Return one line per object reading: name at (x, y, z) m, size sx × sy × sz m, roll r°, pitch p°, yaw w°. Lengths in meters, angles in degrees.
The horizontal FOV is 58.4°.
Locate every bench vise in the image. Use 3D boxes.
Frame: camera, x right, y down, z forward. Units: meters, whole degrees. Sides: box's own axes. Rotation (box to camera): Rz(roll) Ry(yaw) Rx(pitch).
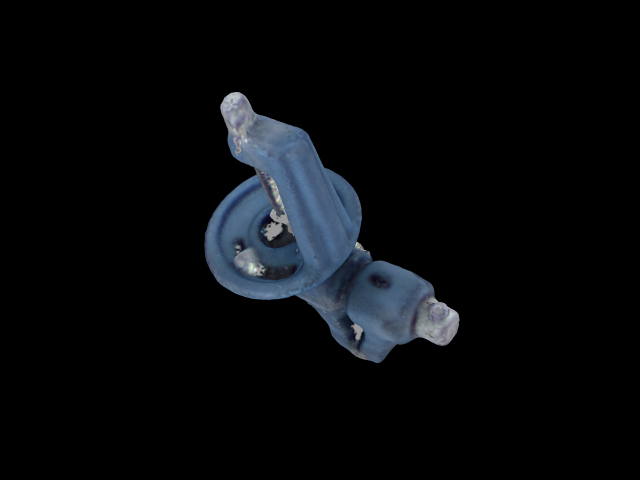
bench vise at (0.007, -0.009, 0.405) m, size 0.207 × 0.220 × 0.121 m, roll 13°, pitch 64°, yaw 7°
